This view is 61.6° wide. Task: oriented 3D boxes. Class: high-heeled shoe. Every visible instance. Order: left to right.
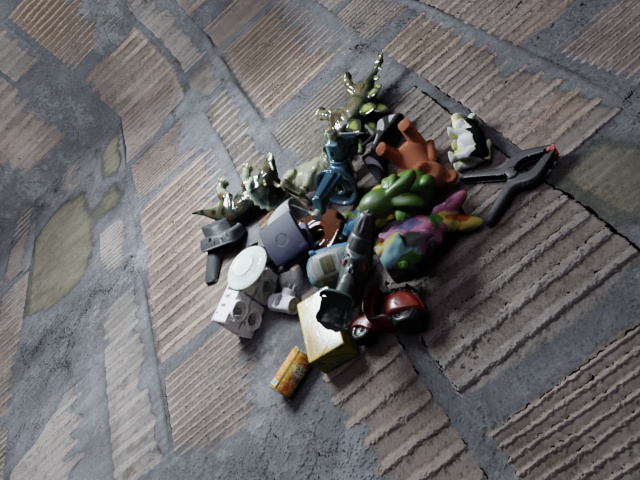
[{"bbox_3d":[0.184,-0.244,1.423,0.145,0.086,0.249,-33,37,16],"label":"high-heeled shoe"}]

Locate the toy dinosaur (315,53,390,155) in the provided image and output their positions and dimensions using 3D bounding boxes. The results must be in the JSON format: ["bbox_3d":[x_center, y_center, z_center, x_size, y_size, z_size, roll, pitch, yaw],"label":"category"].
[{"bbox_3d":[0.080,-0.343,1.585,0.199,0.105,0.471,30,91,46],"label":"toy dinosaur"}]

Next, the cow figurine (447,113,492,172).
[{"bbox_3d":[0.358,-0.246,1.283,0.098,0.068,0.167,-12,54,28],"label":"cow figurine"}]

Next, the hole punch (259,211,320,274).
[{"bbox_3d":[-0.083,0.002,1.374,0.142,0.092,0.116,-34,48,14],"label":"hole punch"}]

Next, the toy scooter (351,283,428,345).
[{"bbox_3d":[0.144,0.142,1.150,0.184,0.075,0.135,-25,42,31],"label":"toy scooter"}]

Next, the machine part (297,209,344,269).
[{"bbox_3d":[-0.003,-0.004,1.414,0.179,0.056,0.179,-23,47,26],"label":"machine part"}]

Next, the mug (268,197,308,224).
[{"bbox_3d":[-0.100,-0.068,1.536,0.107,0.080,0.110,-34,44,28],"label":"mug"}]

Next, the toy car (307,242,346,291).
[{"bbox_3d":[0.032,0.064,1.269,0.162,0.103,0.109,-21,78,23],"label":"toy car"}]

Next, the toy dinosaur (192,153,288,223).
[{"bbox_3d":[-0.252,-0.120,1.692,0.405,0.131,0.192,-35,40,24],"label":"toy dinosaur"}]

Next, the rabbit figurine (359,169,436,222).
[{"bbox_3d":[0.173,-0.088,1.203,0.170,0.121,0.159,-22,2,-31],"label":"rabbit figurine"}]

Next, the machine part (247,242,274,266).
[{"bbox_3d":[-0.164,0.042,1.516,0.084,0.039,0.139,-28,26,-25],"label":"machine part"}]

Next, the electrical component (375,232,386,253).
[{"bbox_3d":[0.160,0.008,1.284,0.094,0.021,0.063,-1,57,42],"label":"electrical component"}]

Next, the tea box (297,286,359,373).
[{"bbox_3d":[0.016,0.200,1.217,0.098,0.068,0.170,-33,43,19],"label":"tea box"}]

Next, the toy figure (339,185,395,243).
[{"bbox_3d":[0.118,-0.061,1.335,0.180,0.082,0.089,-48,41,3],"label":"toy figure"}]

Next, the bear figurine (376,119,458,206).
[{"bbox_3d":[0.235,-0.183,1.298,0.120,0.132,0.196,-44,33,21],"label":"bear figurine"}]

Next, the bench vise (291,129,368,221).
[{"bbox_3d":[0.035,-0.153,1.360,0.129,0.223,0.240,18,53,19],"label":"bench vise"}]

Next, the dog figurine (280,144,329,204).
[{"bbox_3d":[-0.014,-0.206,1.509,0.173,0.121,0.190,21,77,34],"label":"dog figurine"}]

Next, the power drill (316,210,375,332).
[{"bbox_3d":[0.058,0.074,1.120,0.086,0.231,0.207,14,36,5],"label":"power drill"}]

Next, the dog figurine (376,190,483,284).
[{"bbox_3d":[0.234,-0.012,1.144,0.219,0.108,0.191,-32,6,16],"label":"dog figurine"}]

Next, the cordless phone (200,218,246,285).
[{"bbox_3d":[-0.304,0.038,1.644,0.147,0.088,0.184,-17,59,30],"label":"cordless phone"}]
